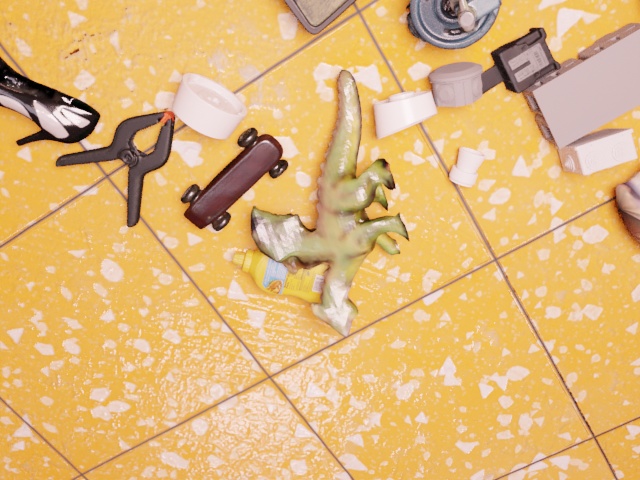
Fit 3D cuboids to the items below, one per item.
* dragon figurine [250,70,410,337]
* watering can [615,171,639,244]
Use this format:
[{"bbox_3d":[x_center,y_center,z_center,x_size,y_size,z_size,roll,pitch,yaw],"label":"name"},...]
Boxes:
[{"bbox_3d":[0.003,-0.042,0.838,0.243,0.123,0.408,-19,98,0],"label":"dragon figurine"},{"bbox_3d":[0.585,-0.110,0.830,0.223,0.106,0.344,-33,110,14],"label":"watering can"}]
